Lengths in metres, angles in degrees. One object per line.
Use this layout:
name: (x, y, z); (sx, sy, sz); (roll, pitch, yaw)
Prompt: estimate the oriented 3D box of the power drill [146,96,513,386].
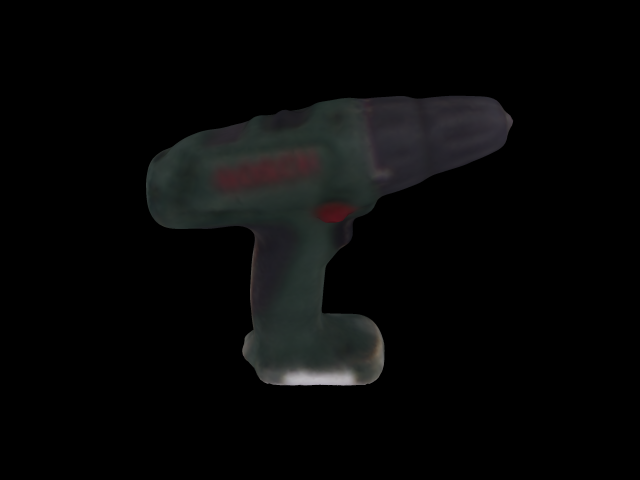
power drill: (0.004, 0.001, 0.400); (0.229, 0.208, 0.075); (0, 32, 0)
